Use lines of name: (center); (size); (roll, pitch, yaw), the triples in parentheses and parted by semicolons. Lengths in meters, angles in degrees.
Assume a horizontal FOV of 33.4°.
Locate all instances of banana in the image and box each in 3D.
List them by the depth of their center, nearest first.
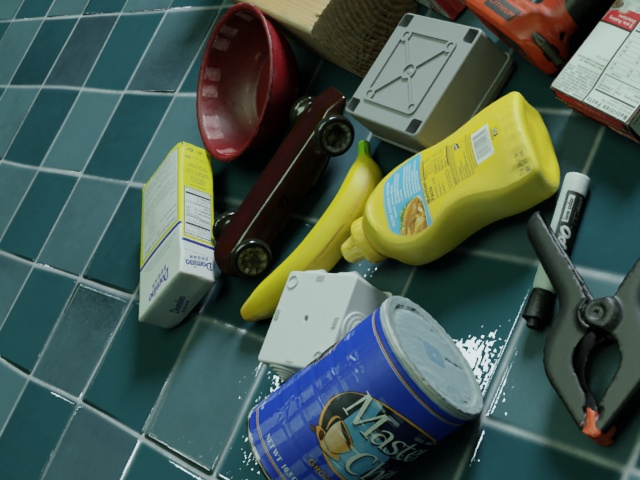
banana: (0.000, 0.002, 0.948); (0.198, 0.037, 0.070); (-53, 18, 1)

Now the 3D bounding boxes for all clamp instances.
clamp: (0.181, 0.048, 0.710); (0.120, 0.039, 0.171); (1, 65, 43)

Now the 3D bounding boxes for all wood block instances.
wood block: (-0.007, -0.247, 1.087); (0.091, 0.090, 0.206); (-55, 38, 3)

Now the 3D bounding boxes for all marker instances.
marker: (0.170, 0.008, 0.771); (0.020, 0.020, 0.121); (2, 66, 48)

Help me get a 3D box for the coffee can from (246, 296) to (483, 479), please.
coffee can: (0.031, 0.122, 0.770); (0.140, 0.102, 0.103); (-40, 40, 20)

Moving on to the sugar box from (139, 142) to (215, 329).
sugar box: (-0.146, -0.006, 1.087); (0.093, 0.048, 0.176); (-46, 39, 39)

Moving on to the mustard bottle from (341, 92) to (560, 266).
mustard bottle: (0.094, -0.033, 0.850); (0.192, 0.058, 0.096); (-32, 43, 28)

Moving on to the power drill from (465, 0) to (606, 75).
power drill: (0.210, -0.240, 0.875); (0.188, 0.057, 0.184); (-47, 39, 12)

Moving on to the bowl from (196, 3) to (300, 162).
bowl: (-0.067, -0.157, 1.089); (0.162, 0.055, 0.162); (-12, 76, 57)

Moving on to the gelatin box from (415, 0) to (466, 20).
gelatin box: (0.092, -0.248, 0.994); (0.030, 0.073, 0.089); (-49, 38, 4)

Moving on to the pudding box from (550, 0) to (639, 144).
pudding box: (0.238, -0.134, 0.785); (0.113, 0.039, 0.090); (-54, 39, 6)
